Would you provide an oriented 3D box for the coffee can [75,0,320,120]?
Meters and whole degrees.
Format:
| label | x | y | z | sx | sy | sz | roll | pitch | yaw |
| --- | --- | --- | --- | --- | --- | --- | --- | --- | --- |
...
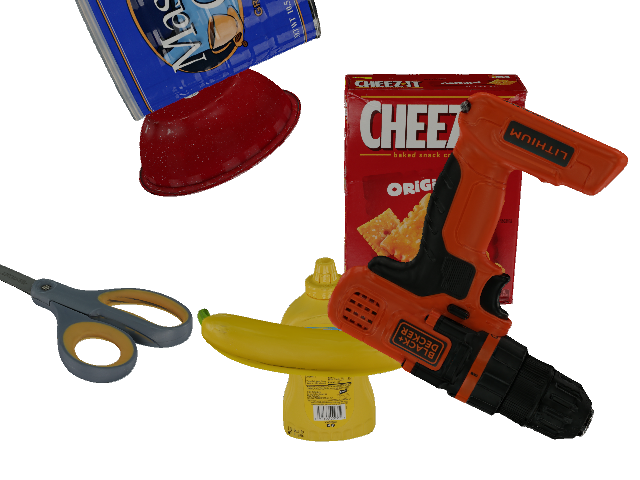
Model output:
| label | x | y | z | sx | sy | sz | roll | pitch | yaw |
| --- | --- | --- | --- | --- | --- | --- | --- | --- | --- |
| coffee can | -0.084 | -0.156 | 0.724 | 0.140 | 0.103 | 0.103 | -25 | 2 | -4 |

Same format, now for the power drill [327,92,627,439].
| label | x | y | z | sx | sy | sz | roll | pitch | yaw |
| --- | --- | --- | --- | --- | --- | --- | --- | --- | --- |
| power drill | 0.117 | 0.015 | 0.676 | 0.184 | 0.188 | 0.057 | 27 | 11 | 9 |

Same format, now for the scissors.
| label | x | y | z | sx | sy | sz | roll | pitch | yaw |
| --- | --- | --- | --- | --- | --- | --- | --- | --- | --- |
| scissors | -0.185 | 0.048 | 0.709 | 0.202 | 0.016 | 0.096 | 10 | 34 | 14 |

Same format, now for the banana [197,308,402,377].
| label | x | y | z | sx | sy | sz | roll | pitch | yaw |
| --- | --- | --- | --- | --- | --- | --- | --- | --- | --- |
| banana | -0.014 | 0.080 | 0.852 | 0.198 | 0.037 | 0.069 | 9 | 29 | 11 |

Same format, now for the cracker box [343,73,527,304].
| label | x | y | z | sx | sy | sz | roll | pitch | yaw |
| --- | --- | --- | --- | --- | --- | --- | --- | --- | --- |
| cracker box | 0.103 | -0.045 | 1.003 | 0.164 | 0.214 | 0.072 | 0 | 21 | 0 |

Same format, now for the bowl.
| label | x | y | z | sx | sy | sz | roll | pitch | yaw |
| --- | --- | --- | --- | --- | --- | --- | --- | --- | --- |
| bowl | -0.101 | -0.109 | 0.947 | 0.162 | 0.055 | 0.162 | -20 | 32 | 13 |

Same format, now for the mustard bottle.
| label | x | y | z | sx | sy | sz | roll | pitch | yaw |
| --- | --- | --- | --- | --- | --- | --- | --- | --- | --- |
| mustard bottle | 0.007 | 0.108 | 1.079 | 0.096 | 0.192 | 0.058 | -2 | 23 | 0 |
